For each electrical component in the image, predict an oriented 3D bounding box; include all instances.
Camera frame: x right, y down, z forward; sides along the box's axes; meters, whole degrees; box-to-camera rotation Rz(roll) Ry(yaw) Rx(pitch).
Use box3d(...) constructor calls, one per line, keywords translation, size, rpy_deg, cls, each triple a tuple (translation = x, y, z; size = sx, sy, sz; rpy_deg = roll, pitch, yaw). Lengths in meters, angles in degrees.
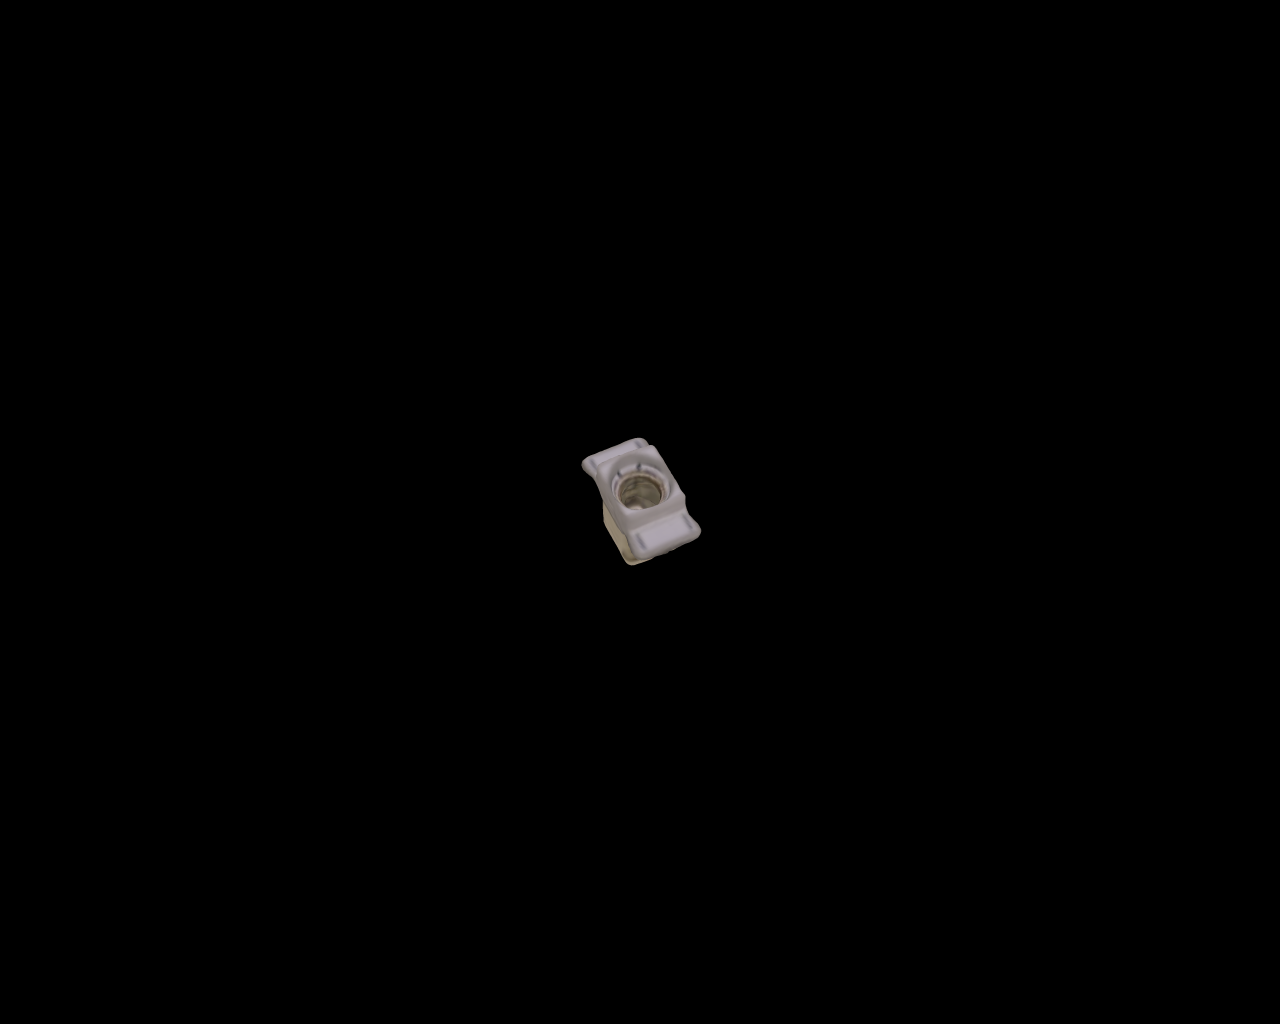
box3d(translation=(0.001, -0.003, 0.650), size=(0.042, 0.081, 0.063), rpy_deg=(-21, -32, -14), cls="electrical component")
